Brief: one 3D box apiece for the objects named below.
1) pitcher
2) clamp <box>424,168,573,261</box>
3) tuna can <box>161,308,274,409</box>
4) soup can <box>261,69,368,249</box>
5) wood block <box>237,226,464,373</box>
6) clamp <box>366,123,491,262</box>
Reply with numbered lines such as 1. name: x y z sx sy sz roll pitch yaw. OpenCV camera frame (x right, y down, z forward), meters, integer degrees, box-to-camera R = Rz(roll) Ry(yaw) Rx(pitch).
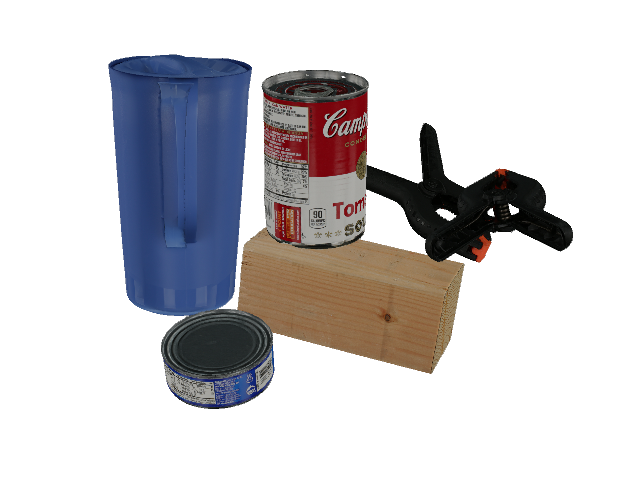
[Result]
1. pitcher: -0.135 -0.052 1.022 0.145 0.243 0.148 16 23 37
2. clamp: 0.168 -0.025 0.938 0.120 0.039 0.171 4 26 20
3. tuna can: -0.078 0.091 0.821 0.086 0.034 0.086 -2 31 1
4. soup can: -0.003 -0.053 0.694 0.068 0.102 0.068 0 22 0
5. wood block: 0.029 0.054 1.078 0.206 0.091 0.090 14 23 16
6. clamp: 0.114 -0.052 1.231 0.164 0.036 0.210 -15 52 -27
